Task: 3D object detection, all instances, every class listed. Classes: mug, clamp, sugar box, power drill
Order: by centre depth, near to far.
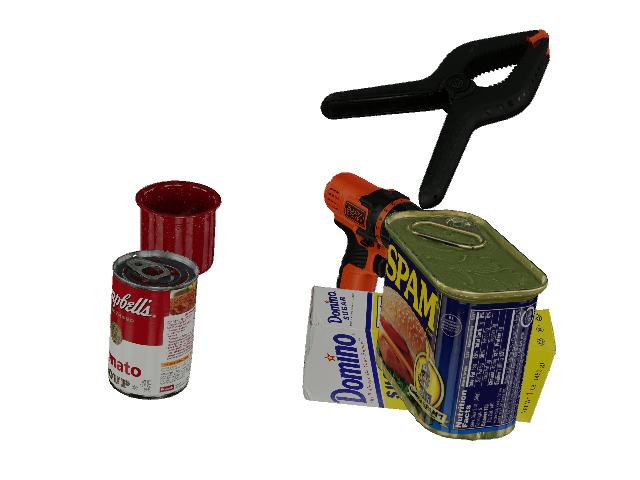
[{"bbox_3d":[0.076,0.086,0.791,0.176,0.048,0.093,3,-45,-1],"label":"sugar box"},{"bbox_3d":[0.125,-0.119,0.948,0.210,0.165,0.036,-27,-38,-8],"label":"clamp"},{"bbox_3d":[0.063,0.041,1.082,0.057,0.188,0.185,-8,27,-32],"label":"power drill"},{"bbox_3d":[-0.165,-0.015,1.184,0.093,0.081,0.117,-16,34,-36],"label":"mug"}]

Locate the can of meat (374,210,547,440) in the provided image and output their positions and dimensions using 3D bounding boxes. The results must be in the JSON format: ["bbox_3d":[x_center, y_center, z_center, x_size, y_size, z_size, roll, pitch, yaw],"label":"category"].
[{"bbox_3d":[0.067,0.041,0.546,0.057,0.084,0.102,-3,24,-17],"label":"can of meat"}]

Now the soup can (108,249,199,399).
[{"bbox_3d":[-0.135,0.067,0.856,0.068,0.102,0.068,6,23,-3],"label":"soup can"}]
